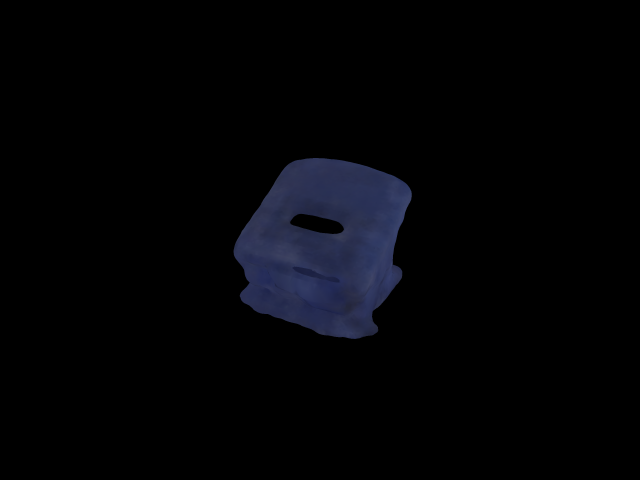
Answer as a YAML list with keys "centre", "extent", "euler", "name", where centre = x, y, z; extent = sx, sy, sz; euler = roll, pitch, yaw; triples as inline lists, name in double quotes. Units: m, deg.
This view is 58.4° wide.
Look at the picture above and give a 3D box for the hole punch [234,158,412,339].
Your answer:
- centre: [0.004, 0.001, 0.400]
  extent: [0.108, 0.091, 0.101]
  euler: [14, 32, 24]
  name: "hole punch"
